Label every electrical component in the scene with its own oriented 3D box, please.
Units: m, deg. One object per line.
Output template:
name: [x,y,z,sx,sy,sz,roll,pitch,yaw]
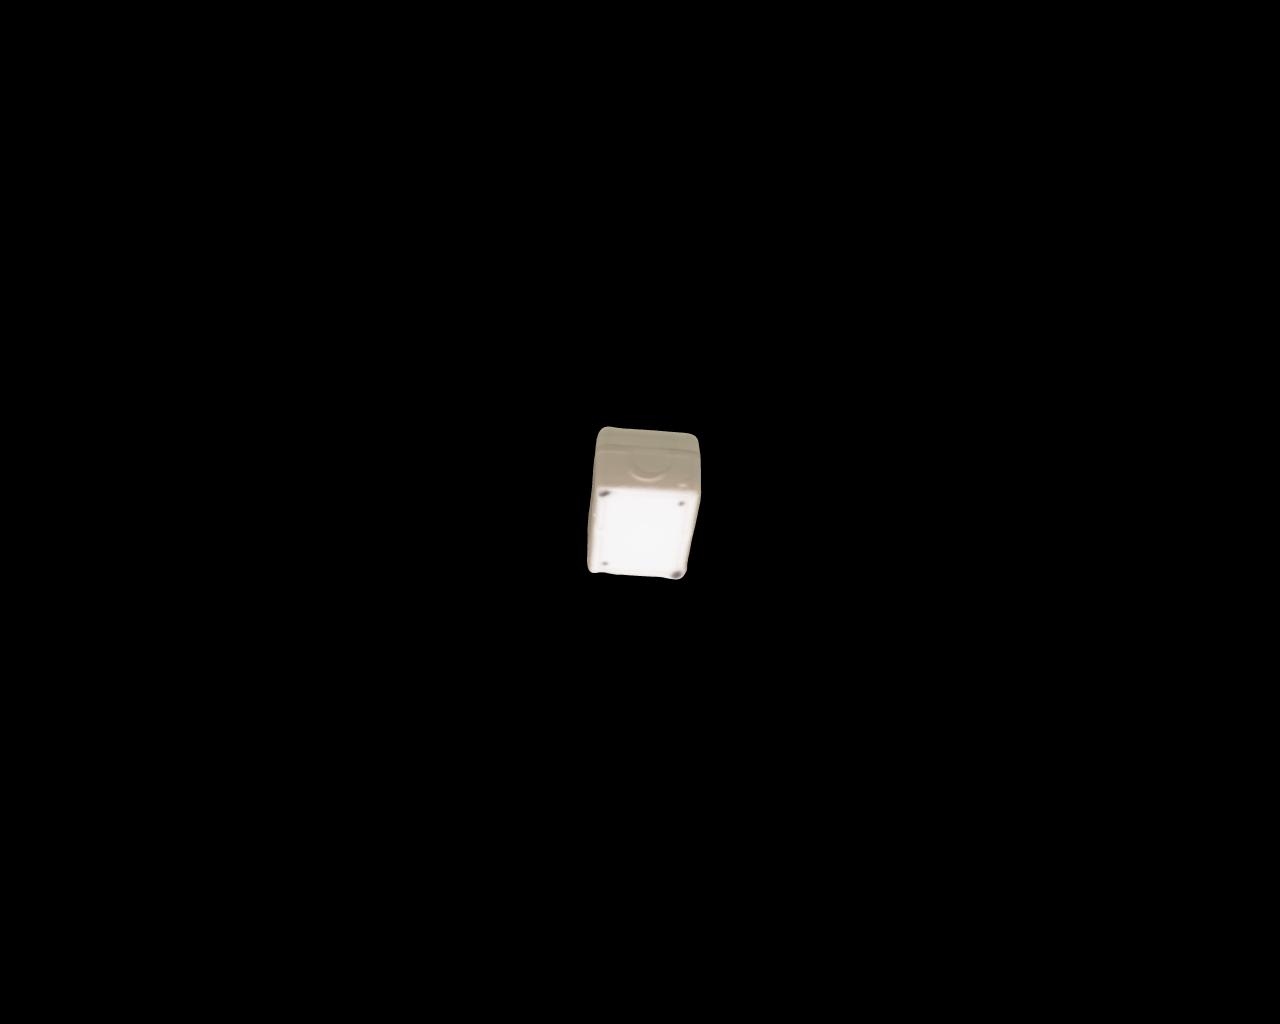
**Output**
electrical component: [0.001,-0.003,0.650,0.062,0.061,0.096,4,-43,-4]
